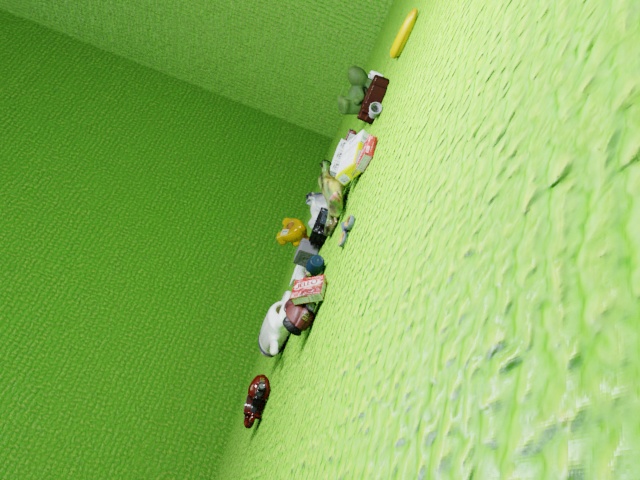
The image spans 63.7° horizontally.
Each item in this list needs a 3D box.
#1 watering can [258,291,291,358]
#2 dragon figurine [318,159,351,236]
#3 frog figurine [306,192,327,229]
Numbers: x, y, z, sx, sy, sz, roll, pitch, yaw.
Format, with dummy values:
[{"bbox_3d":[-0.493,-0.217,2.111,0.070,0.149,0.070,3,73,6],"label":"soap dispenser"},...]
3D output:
[{"bbox_3d":[-0.160,0.334,1.840,0.355,0.104,0.219,-77,8,-56],"label":"watering can"},{"bbox_3d":[0.033,-0.133,1.736,0.408,0.122,0.244,144,138,-84],"label":"dragon figurine"},{"bbox_3d":[0.006,-0.102,2.033,0.135,0.123,0.161,-46,59,59],"label":"frog figurine"}]
